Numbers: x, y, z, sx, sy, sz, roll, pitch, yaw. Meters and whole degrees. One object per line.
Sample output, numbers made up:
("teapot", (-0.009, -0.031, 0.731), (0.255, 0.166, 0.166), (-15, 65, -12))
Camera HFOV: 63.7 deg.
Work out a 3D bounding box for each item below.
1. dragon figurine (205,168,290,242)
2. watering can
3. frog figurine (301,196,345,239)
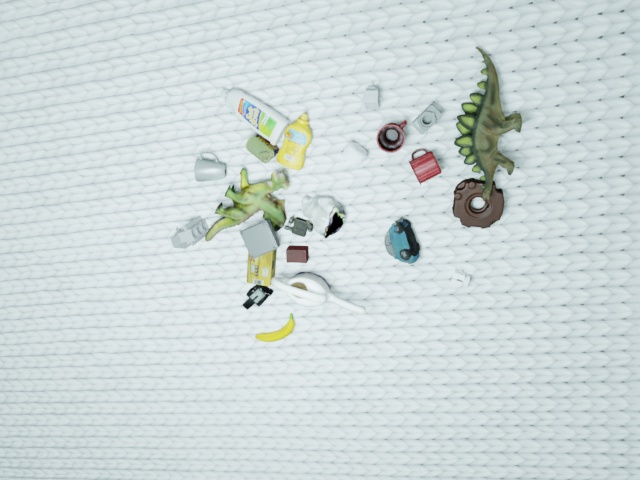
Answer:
("dragon figurine", (-0.240, -0.102, 1.861), (0.242, 0.125, 0.402), (28, 121, -8))
("watering can", (-0.004, 0.192, 1.837), (0.348, 0.225, 0.104), (17, 95, 5))
("frog figurine", (0.006, -0.092, 1.821), (0.161, 0.124, 0.134), (33, 128, 38))
